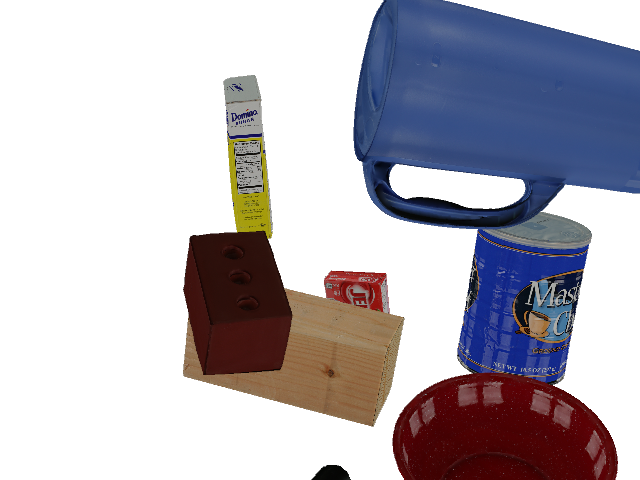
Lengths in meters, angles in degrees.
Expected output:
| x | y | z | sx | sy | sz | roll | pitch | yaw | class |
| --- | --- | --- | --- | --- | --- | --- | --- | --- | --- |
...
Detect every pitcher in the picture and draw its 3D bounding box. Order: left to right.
| x | y | z | sx | sy | sz | roll | pitch | yaw | class |
| --- | --- | --- | --- | --- | --- | --- | --- | --- | --- |
| 0.150 | -0.096 | 0.822 | 0.242 | 0.145 | 0.149 | 10 | -46 | -8 | pitcher |

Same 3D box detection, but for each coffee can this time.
| x | y | z | sx | sy | sz | roll | pitch | yaw | class |
| --- | --- | --- | --- | --- | --- | --- | --- | --- | --- |
| 0.188 | 0.051 | 0.991 | 0.103 | 0.140 | 0.103 | 6 | 17 | -2 | coffee can |

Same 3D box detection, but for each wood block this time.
| x | y | z | sx | sy | sz | roll | pitch | yaw | class |
| --- | --- | --- | --- | --- | --- | --- | --- | --- | --- |
| -0.028 | 0.111 | 1.107 | 0.206 | 0.091 | 0.090 | 13 | 23 | 12 | wood block |

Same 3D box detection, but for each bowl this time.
| x | y | z | sx | sy | sz | roll | pitch | yaw | class |
| --- | --- | --- | --- | --- | --- | --- | --- | --- | --- |
| 0.133 | 0.170 | 0.789 | 0.162 | 0.055 | 0.162 | -1 | 34 | 0 | bowl |

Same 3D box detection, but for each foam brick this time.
| x | y | z | sx | sy | sz | roll | pitch | yaw | class |
| --- | --- | --- | --- | --- | --- | --- | --- | --- | --- |
| -0.055 | 0.040 | 0.684 | 0.053 | 0.051 | 0.078 | -4 | 46 | -19 | foam brick |

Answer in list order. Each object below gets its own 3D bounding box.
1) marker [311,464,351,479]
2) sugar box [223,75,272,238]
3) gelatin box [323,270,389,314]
| x | y | z | sx | sy | sz | roll | pitch | yaw | class |
| --- | --- | --- | --- | --- | --- | --- | --- | --- | --- |
| -0.020 | 0.131 | 0.467 | 0.020 | 0.020 | 0.120 | 0 | 17 | 32 | marker |
| -0.086 | -0.096 | 1.255 | 0.048 | 0.176 | 0.093 | -8 | 26 | -4 | sugar box |
| 0.046 | 0.082 | 1.318 | 0.073 | 0.089 | 0.030 | 3 | 29 | 19 | gelatin box |
